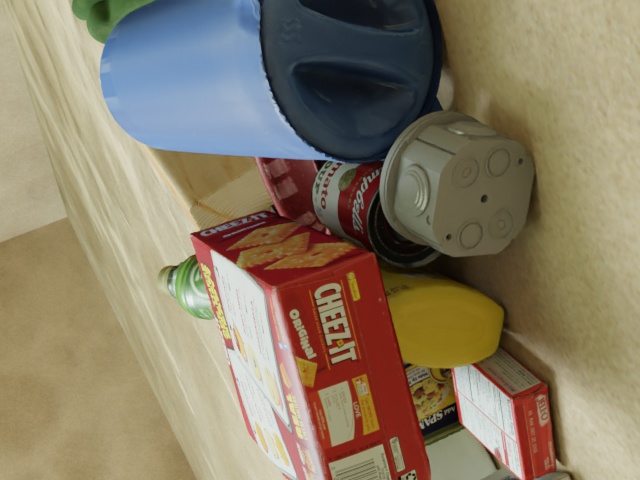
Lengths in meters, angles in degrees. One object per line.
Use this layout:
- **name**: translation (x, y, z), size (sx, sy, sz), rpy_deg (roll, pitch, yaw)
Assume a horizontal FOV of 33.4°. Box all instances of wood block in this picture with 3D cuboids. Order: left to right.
- **wood block**: translation (-0.137, -0.103, 1.119), size (0.206, 0.090, 0.091), rpy_deg (53, 172, 29)

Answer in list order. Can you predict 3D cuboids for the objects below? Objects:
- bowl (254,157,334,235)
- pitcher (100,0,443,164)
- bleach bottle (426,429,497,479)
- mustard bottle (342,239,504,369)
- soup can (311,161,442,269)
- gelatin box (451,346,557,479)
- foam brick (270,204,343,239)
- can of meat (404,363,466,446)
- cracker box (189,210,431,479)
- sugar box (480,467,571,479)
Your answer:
- **bowl**: translation (-0.008, -0.074, 0.863), size (0.162, 0.055, 0.162), rpy_deg (56, 160, 32)
- **pitcher**: translation (-0.039, -0.109, 0.699), size (0.243, 0.144, 0.149), rpy_deg (5, 110, 54)
- **bleach bottle**: translation (0.090, 0.223, 0.938), size (0.102, 0.068, 0.251), rpy_deg (64, 166, 12)
- **mustard bottle**: translation (0.045, 0.036, 0.773), size (0.192, 0.096, 0.058), rpy_deg (-149, 65, -65)
- **soup can**: translation (0.043, -0.025, 0.747), size (0.102, 0.068, 0.068), rpy_deg (30, 140, 64)
- **gelatin box**: translation (0.126, 0.113, 0.737), size (0.089, 0.030, 0.073), rpy_deg (41, 148, 58)
- **foam brick**: translation (-0.006, 0.001, 0.966), size (0.078, 0.051, 0.053), rpy_deg (56, 160, 35)
- **can of meat**: translation (0.063, 0.107, 0.801), size (0.057, 0.102, 0.084), rpy_deg (30, 137, 65)
- **cracker box**: translation (-0.011, 0.076, 0.702), size (0.214, 0.072, 0.164), rpy_deg (-155, 49, -69)
- **sugar box**: translation (0.170, 0.249, 0.747), size (0.176, 0.048, 0.093), rpy_deg (66, 164, 1)
